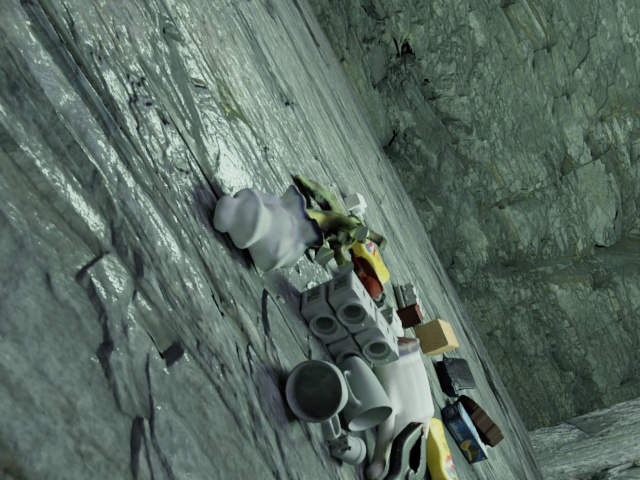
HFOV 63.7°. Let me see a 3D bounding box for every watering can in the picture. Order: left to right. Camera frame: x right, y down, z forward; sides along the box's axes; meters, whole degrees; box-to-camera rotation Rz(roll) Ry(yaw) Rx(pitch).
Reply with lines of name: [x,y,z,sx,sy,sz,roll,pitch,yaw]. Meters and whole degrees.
watering can: [0.148,0.305,0.998,0.347,0.103,0.226,8,68,-63]

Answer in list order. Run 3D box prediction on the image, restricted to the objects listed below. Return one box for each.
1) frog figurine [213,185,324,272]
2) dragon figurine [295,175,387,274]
frog figurine: [-0.094,-0.017,0.796,0.160,0.121,0.138,-9,80,-36]
dragon figurine: [0.004,-0.058,1.154,0.405,0.121,0.247,30,18,-45]
